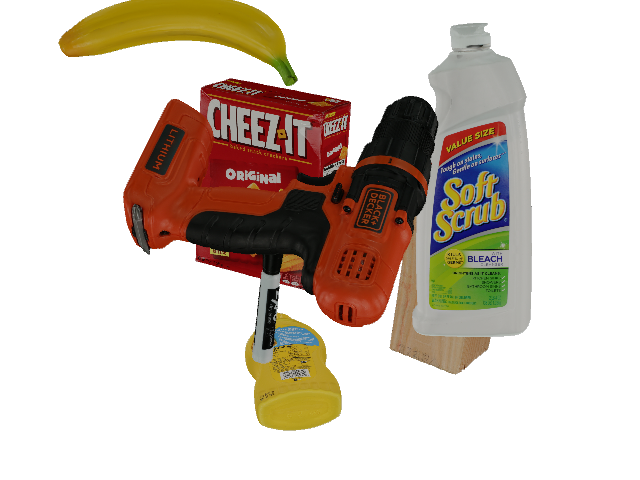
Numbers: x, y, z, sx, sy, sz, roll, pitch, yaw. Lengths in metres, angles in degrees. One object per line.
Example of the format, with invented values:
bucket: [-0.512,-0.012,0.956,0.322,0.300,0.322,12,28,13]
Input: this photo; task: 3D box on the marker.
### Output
marker: [-0.047,0.055,0.949,0.020,0.121,0.020,6,28,-3]

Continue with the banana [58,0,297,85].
banana: [-0.114,-0.174,0.884,0.198,0.069,0.037,6,-34,0]

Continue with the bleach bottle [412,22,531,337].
bleach bottle: [0.119,-0.049,0.872,0.103,0.251,0.068,-1,15,16]

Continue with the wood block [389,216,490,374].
wood block: [0.148,0.030,1.192,0.090,0.206,0.090,19,25,28]

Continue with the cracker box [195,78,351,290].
cracker box: [-0.058,-0.063,1.218,0.164,0.214,0.072,15,24,26]

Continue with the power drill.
power drill: [-0.023,-0.040,0.714,0.188,0.184,0.057,12,-37,12]

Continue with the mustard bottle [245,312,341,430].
mustard bottle: [-0.039,0.142,1.254,0.096,0.058,0.192,-7,30,-8]
